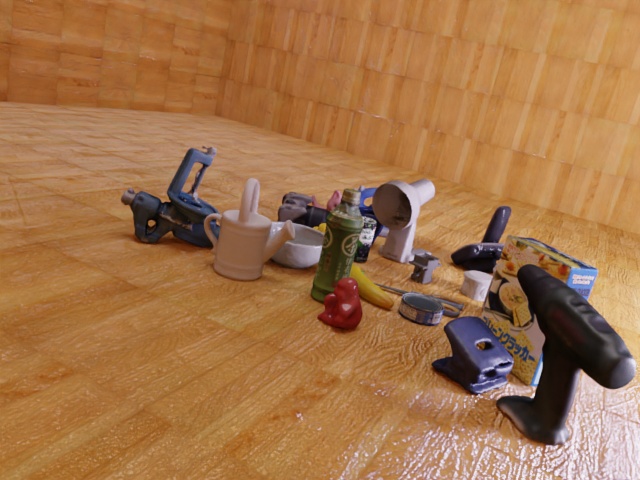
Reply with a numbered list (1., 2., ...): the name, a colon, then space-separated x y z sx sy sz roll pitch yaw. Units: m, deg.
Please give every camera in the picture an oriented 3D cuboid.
1. camera: -0.039 -0.065 1.515 0.137 0.101 0.143 13 16 0

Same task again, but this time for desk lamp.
1. desk lamp: 0.218 -0.053 1.468 0.117 0.213 0.204 24 19 34

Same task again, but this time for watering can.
1. watering can: -0.138 -0.025 1.130 0.173 0.194 0.100 8 17 -17

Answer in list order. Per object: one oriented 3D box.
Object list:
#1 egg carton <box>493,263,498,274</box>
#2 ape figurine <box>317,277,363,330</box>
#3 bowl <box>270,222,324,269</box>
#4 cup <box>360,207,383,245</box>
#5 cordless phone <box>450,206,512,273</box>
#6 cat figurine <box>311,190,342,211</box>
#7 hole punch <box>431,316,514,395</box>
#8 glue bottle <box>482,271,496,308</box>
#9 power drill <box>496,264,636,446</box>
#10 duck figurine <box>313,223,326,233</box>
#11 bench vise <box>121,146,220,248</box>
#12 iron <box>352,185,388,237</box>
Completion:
1. egg carton: 0.521 0.095 1.460 0.149 0.069 0.107 23 19 32
2. ape figurine: 0.042 0.108 1.000 0.076 0.092 0.078 11 16 -6
3. bowl: -0.060 0.019 1.259 0.167 0.075 0.167 12 16 -3
4. cup: 0.121 -0.031 1.534 0.091 0.095 0.118 22 18 30
5. cordless phone: 0.442 -0.009 1.544 0.148 0.185 0.093 0 20 -39
6. cat figurine: 0.028 -0.090 1.624 0.127 0.118 0.067 17 16 14
7. hole punch: 0.251 0.181 0.914 0.109 0.091 0.100 -2 21 -41
8. glue bottle: 0.389 0.083 1.208 0.037 0.173 0.078 12 16 -1
9. power drill: 0.326 0.166 0.808 0.076 0.208 0.229 6 17 -21
10. duck figurine: 0.012 0.005 1.342 0.078 0.086 0.104 -1 21 -40
11. bench vise: -0.297 -0.094 1.197 0.208 0.220 0.121 1 19 -34
12. iron: 0.166 -0.097 1.712 0.258 0.141 0.118 13 16 0
